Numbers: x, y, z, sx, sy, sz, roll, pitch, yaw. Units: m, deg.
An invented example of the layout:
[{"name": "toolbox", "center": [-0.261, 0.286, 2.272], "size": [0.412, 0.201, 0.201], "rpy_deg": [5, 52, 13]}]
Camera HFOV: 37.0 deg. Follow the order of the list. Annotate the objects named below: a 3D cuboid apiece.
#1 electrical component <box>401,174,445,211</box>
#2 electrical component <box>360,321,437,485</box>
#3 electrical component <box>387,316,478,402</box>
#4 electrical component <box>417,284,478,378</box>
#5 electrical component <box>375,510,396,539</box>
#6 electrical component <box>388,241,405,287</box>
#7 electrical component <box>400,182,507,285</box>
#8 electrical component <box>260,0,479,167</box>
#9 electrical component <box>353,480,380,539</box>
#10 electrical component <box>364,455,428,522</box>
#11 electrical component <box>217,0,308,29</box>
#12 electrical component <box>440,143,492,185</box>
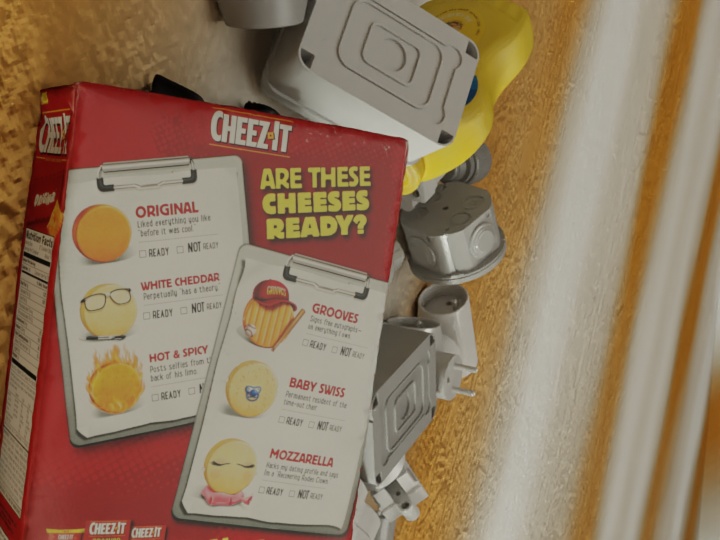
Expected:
[{"name": "electrical component", "center": [0.045, -0.087, 0.818], "size": [0.055, 0.048, 0.066], "rpy_deg": [-47, 139, -39]}, {"name": "electrical component", "center": [0.008, 0.094, 0.784], "size": [0.113, 0.057, 0.078], "rpy_deg": [-40, 133, -54]}, {"name": "electrical component", "center": [0.056, 0.082, 0.855], "size": [0.044, 0.079, 0.077], "rpy_deg": [-13, 110, -61]}, {"name": "electrical component", "center": [0.069, 0.064, 0.919], "size": [0.079, 0.043, 0.077], "rpy_deg": [-56, 146, -41]}, {"name": "electrical component", "center": [0.007, 0.222, 0.846], "size": [0.044, 0.044, 0.065], "rpy_deg": [31, 65, -63]}, {"name": "electrical component", "center": [0.000, 0.000, 0.753], "size": [0.081, 0.043, 0.043], "rpy_deg": [-29, 124, -59]}, {"name": "electrical component", "center": [0.073, -0.029, 0.856], "size": [0.080, 0.080, 0.051], "rpy_deg": [-57, 140, -41]}, {"name": "electrical component", "center": [0.005, -0.121, 0.647], "size": [0.113, 0.057, 0.078], "rpy_deg": [26, 69, -24]}, {"name": "electrical component", "center": [-0.032, 0.172, 0.731], "size": [0.073, 0.052, 0.138], "rpy_deg": [-63, 149, -34]}, {"name": "electrical component", "center": [0.018, 0.156, 0.829], "size": [0.048, 0.066, 0.055], "rpy_deg": [-35, 132, -2]}, {"name": "electrical component", "center": [-0.046, -0.178, 0.595], "size": [0.079, 0.044, 0.077], "rpy_deg": [-37, 131, -56]}, {"name": "electrical component", "center": [0.081, -0.088, 0.896], "size": [0.078, 0.040, 0.040], "rpy_deg": [-25, 121, -60]}]
